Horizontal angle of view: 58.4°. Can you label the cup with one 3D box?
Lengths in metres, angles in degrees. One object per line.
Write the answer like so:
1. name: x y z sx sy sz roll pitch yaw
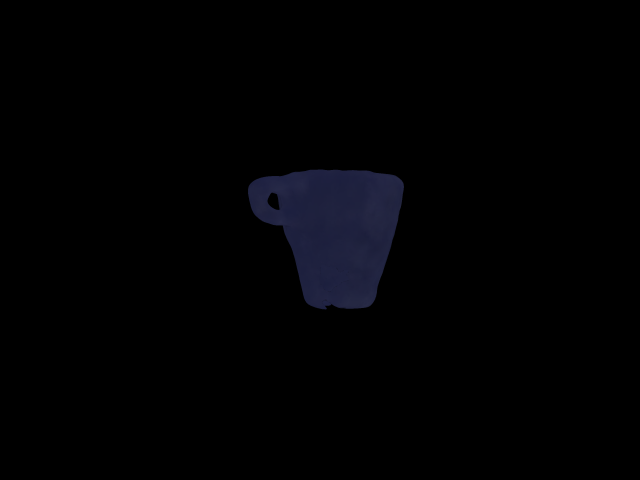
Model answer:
1. cup: 0.004 0.001 0.400 0.118 0.095 0.091 0 0 -37
